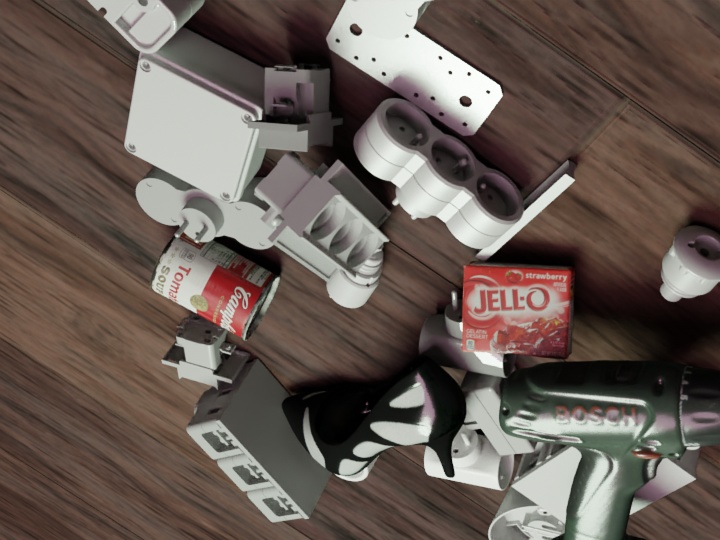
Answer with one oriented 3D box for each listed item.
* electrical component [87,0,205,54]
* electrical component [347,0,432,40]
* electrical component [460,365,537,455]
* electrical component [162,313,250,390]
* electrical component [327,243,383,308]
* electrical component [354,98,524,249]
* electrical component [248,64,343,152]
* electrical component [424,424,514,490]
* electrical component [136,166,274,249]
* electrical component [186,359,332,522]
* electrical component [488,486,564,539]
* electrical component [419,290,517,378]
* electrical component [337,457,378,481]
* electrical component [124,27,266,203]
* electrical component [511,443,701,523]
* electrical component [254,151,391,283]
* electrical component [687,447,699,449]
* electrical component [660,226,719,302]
[{"bbox_3d":[-0.167,-0.219,0.805,0.095,0.059,0.054,45,136,-16],"label":"electrical component"},{"bbox_3d":[0.039,-0.200,0.701,0.052,0.073,0.138,39,137,-10],"label":"electrical component"},{"bbox_3d":[0.115,0.126,0.986,0.076,0.047,0.083,-15,121,38],"label":"electrical component"},{"bbox_3d":[-0.159,0.081,1.098,0.081,0.042,0.063,13,131,16],"label":"electrical component"},{"bbox_3d":[0.000,0.000,0.935,0.040,0.040,0.078,31,138,-2],"label":"electrical component"},{"bbox_3d":[0.052,-0.065,0.837,0.138,0.052,0.073,37,137,-8],"label":"electrical component"},{"bbox_3d":[-0.048,-0.125,0.821,0.042,0.081,0.063,6,104,22],"label":"electrical component"},{"bbox_3d":[0.100,0.174,1.032,0.077,0.043,0.079,6,145,28],"label":"electrical component"},{"bbox_3d":[-0.134,-0.050,0.937,0.138,0.073,0.052,15,135,16],"label":"electrical component"},{"bbox_3d":[-0.101,0.181,1.125,0.062,0.089,0.150,-19,119,39],"label":"electrical component"},{"bbox_3d":[0.182,0.245,1.050,0.099,0.064,0.099,15,135,15],"label":"electrical component"},{"bbox_3d":[0.093,0.051,0.932,0.077,0.043,0.079,8,126,23],"label":"electrical component"},{"bbox_3d":[-0.007,0.183,1.107,0.055,0.047,0.055,15,135,16],"label":"electrical component"},{"bbox_3d":[-0.128,-0.126,0.875,0.109,0.056,0.108,27,137,3],"label":"electrical component"},{"bbox_3d":[0.219,0.165,0.957,0.089,0.061,0.150,35,137,-6],"label":"electrical component"},{"bbox_3d":[-0.030,-0.044,0.855,0.063,0.078,0.121,43,-178,24],"label":"electrical component"},{"bbox_3d":[0.275,0.118,0.881,0.043,0.062,0.043,15,136,15],"label":"electrical component"},{"bbox_3d":[0.245,0.001,0.801,0.048,0.048,0.062,27,145,4],"label":"electrical component"}]
